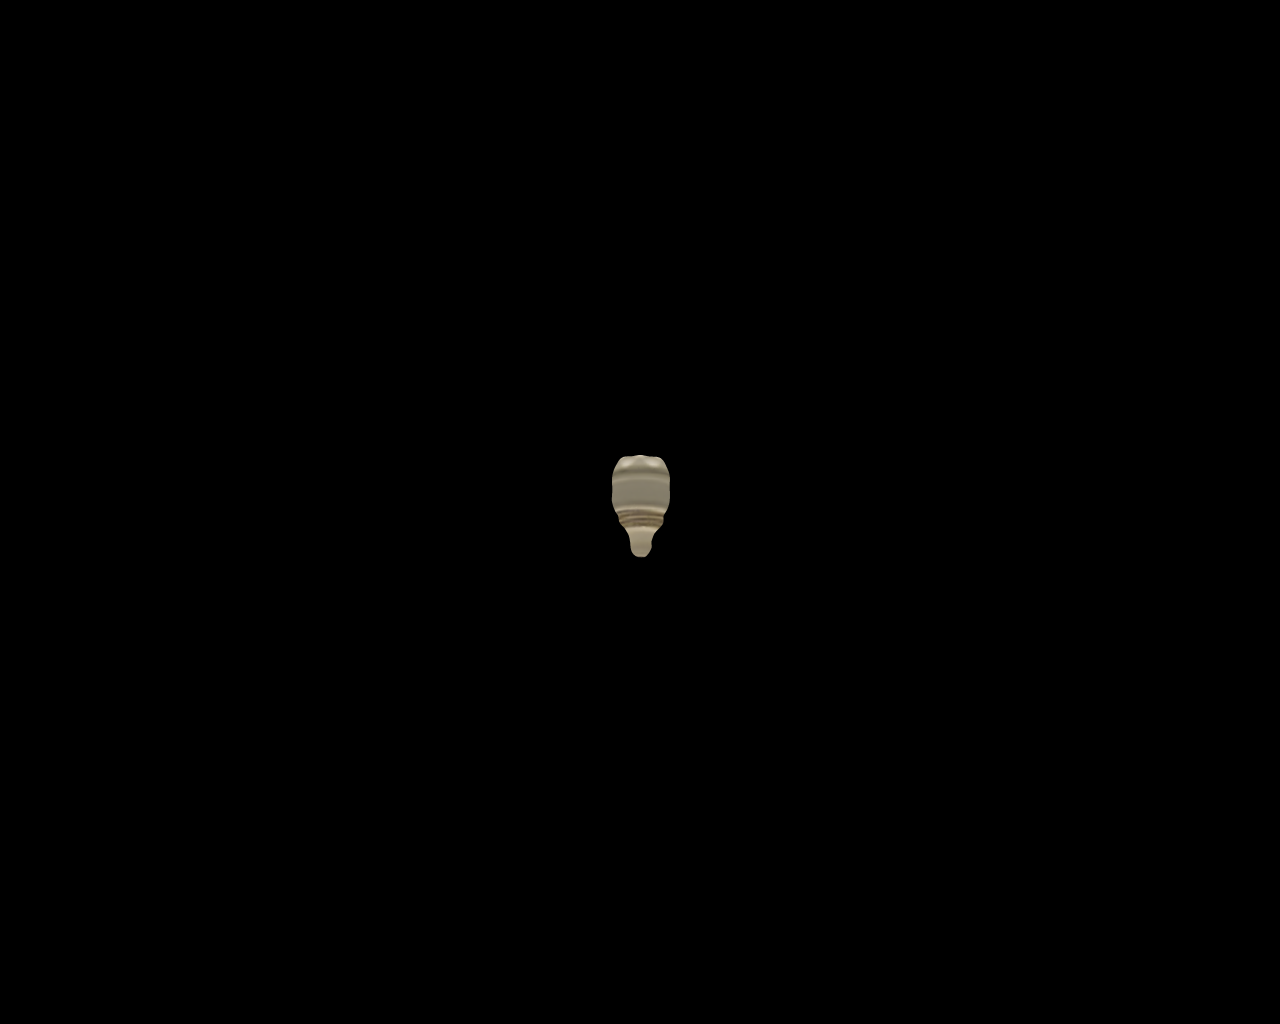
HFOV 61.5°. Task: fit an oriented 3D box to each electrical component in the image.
[{"bbox_3d":[0.001,-0.003,0.650,0.035,0.061,0.035,0,-9,0],"label":"electrical component"}]
